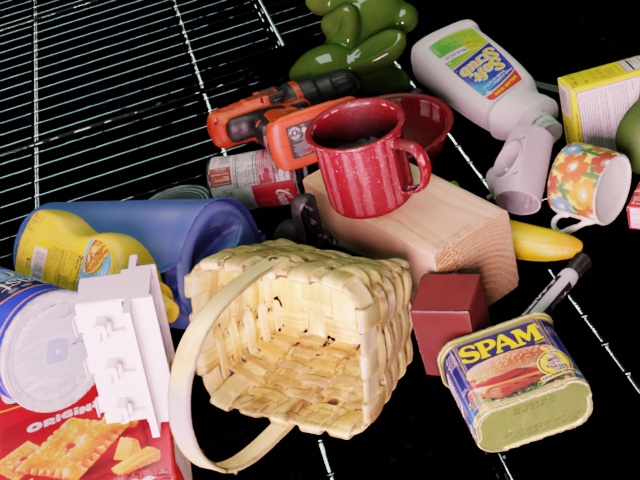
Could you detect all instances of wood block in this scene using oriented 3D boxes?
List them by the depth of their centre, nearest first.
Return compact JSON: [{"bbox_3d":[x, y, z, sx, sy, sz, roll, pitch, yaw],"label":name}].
[{"bbox_3d":[0.084,-0.009,1.029,0.090,0.091,0.206,-31,36,-21],"label":"wood block"}]

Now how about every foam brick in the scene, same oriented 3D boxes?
[{"bbox_3d":[0.114,0.073,0.913,0.053,0.078,0.051,0,39,23],"label":"foam brick"}]

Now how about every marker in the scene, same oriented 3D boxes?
[{"bbox_3d":[0.209,0.049,0.958,0.020,0.020,0.121,18,47,39],"label":"marker"}]

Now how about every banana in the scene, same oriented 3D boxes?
[{"bbox_3d":[0.168,-0.018,1.055,0.069,0.037,0.198,-30,36,-20],"label":"banana"}]

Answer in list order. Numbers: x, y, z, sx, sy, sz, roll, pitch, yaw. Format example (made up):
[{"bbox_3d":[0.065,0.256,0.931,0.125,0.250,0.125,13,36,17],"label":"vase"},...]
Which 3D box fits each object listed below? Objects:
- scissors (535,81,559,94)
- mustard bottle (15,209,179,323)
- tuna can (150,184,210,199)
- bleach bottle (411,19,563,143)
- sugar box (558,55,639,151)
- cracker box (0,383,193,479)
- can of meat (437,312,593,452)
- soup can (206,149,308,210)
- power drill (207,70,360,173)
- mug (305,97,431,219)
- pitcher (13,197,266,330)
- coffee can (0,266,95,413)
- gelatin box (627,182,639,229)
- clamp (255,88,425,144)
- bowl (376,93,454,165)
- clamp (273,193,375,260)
[{"bbox_3d":[0.315,-0.175,1.236,0.096,0.016,0.202,-25,35,-16],"label":"scissors"},{"bbox_3d":[-0.194,0.038,0.949,0.192,0.096,0.058,18,9,39],"label":"mustard bottle"},{"bbox_3d":[-0.159,-0.025,1.202,0.086,0.034,0.086,-11,35,8],"label":"tuna can"},{"bbox_3d":[0.206,-0.177,1.246,0.102,0.068,0.251,-25,37,-12],"label":"bleach bottle"},{"bbox_3d":[0.344,-0.146,1.115,0.176,0.093,0.048,-16,30,-1],"label":"sugar box"},{"bbox_3d":[-0.197,0.175,0.901,0.164,0.072,0.214,-17,33,-2],"label":"cracker box"},{"bbox_3d":[0.156,0.115,0.855,0.102,0.057,0.084,-19,37,-2],"label":"can of meat"},{"bbox_3d":[-0.069,-0.069,1.197,0.102,0.068,0.068,-9,35,12],"label":"soup can"},{"bbox_3d":[-0.017,-0.133,1.156,0.184,0.057,0.188,-22,20,-13],"label":"power drill"},{"bbox_3d":[0.050,-0.071,0.976,0.117,0.081,0.093,10,42,33],"label":"mug"},{"bbox_3d":[-0.182,0.018,1.082,0.243,0.149,0.145,4,61,32],"label":"pitcher"},{"bbox_3d":[-0.265,0.079,0.913,0.141,0.103,0.102,14,44,40],"label":"coffee can"},{"bbox_3d":[0.347,-0.038,1.016,0.089,0.030,0.073,7,41,31],"label":"gelatin box"},{"bbox_3d":[0.016,-0.167,1.330,0.209,0.036,0.165,-28,35,-24],"label":"clamp"},{"bbox_3d":[0.074,-0.103,1.198,0.162,0.055,0.162,-11,34,8],"label":"bowl"},{"bbox_3d":[-0.007,0.001,1.022,0.039,0.120,0.172,-48,20,-21],"label":"clamp"}]
